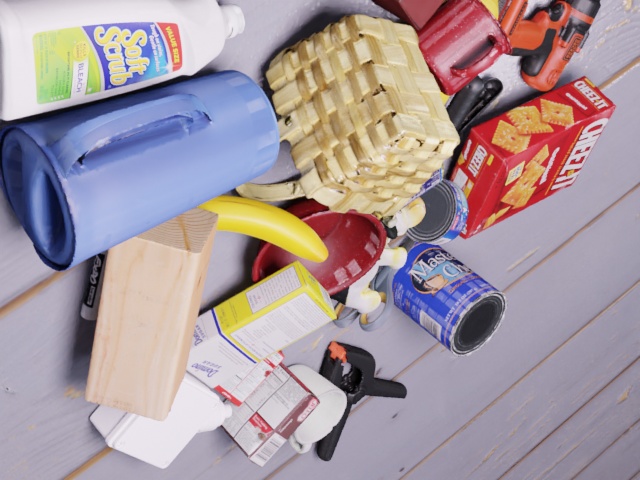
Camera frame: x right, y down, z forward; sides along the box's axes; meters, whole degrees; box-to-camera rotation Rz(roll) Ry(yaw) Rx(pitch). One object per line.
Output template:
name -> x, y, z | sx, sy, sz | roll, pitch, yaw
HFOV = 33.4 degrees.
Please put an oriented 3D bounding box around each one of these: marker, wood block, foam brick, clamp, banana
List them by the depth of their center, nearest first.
marker -> -0.221, 0.027, 1.082 | 0.020, 0.020, 0.121 | -6, 125, -43
wood block -> -0.171, 0.069, 1.083 | 0.090, 0.090, 0.206 | -74, 180, -62
foam brick -> 0.084, -0.264, 1.099 | 0.051, 0.078, 0.053 | -49, 143, 0
banana -> -0.085, -0.014, 1.120 | 0.197, 0.037, 0.070 | 4, 127, -9
clamp -> 0.161, -0.136, 1.304 | 0.172, 0.039, 0.120 | -52, 161, 28
clamp -> 0.052, 0.207, 1.498 | 0.164, 0.036, 0.210 | -33, 139, -22

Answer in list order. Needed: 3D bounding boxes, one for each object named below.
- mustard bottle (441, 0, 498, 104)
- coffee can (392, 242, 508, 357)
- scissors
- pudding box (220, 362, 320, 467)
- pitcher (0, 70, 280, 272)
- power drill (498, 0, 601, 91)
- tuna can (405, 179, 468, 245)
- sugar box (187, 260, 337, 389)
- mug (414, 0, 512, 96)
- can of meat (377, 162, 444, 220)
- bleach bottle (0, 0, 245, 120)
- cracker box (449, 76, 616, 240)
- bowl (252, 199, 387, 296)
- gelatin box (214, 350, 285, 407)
mustard bottle -> 0.147, -0.234, 1.204 | 0.096, 0.058, 0.192 | 31, 97, -44
coffee can -> 0.162, 0.074, 1.411 | 0.102, 0.140, 0.103 | -26, 137, -28
scissors -> 0.098, 0.045, 1.371 | 0.201, 0.096, 0.016 | -44, 123, -4
pudding box -> -0.069, 0.211, 1.335 | 0.113, 0.090, 0.039 | -46, 141, -4
pitcher -> -0.154, -0.078, 0.967 | 0.242, 0.149, 0.145 | -26, 123, -34
power drill -> 0.270, -0.277, 1.294 | 0.187, 0.057, 0.184 | 5, 117, -47
tuna can -> 0.143, -0.037, 1.345 | 0.033, 0.086, 0.086 | 11, 113, -51
sugar box -> -0.077, 0.098, 1.224 | 0.176, 0.048, 0.093 | -28, 143, 10
mug -> 0.147, -0.201, 1.117 | 0.081, 0.117, 0.093 | -40, 127, 2
can of meat -> 0.080, -0.082, 1.230 | 0.083, 0.102, 0.057 | -35, 139, -23
bleach bottle -> -0.172, -0.179, 0.926 | 0.250, 0.068, 0.103 | -21, 134, -36
cracker box -> 0.269, -0.105, 1.396 | 0.213, 0.072, 0.164 | -25, 152, -29
bowl -> -0.008, 0.002, 1.224 | 0.162, 0.055, 0.162 | -15, 143, -12
gelatin box -> -0.094, 0.153, 1.310 | 0.089, 0.030, 0.073 | -47, 141, -4
